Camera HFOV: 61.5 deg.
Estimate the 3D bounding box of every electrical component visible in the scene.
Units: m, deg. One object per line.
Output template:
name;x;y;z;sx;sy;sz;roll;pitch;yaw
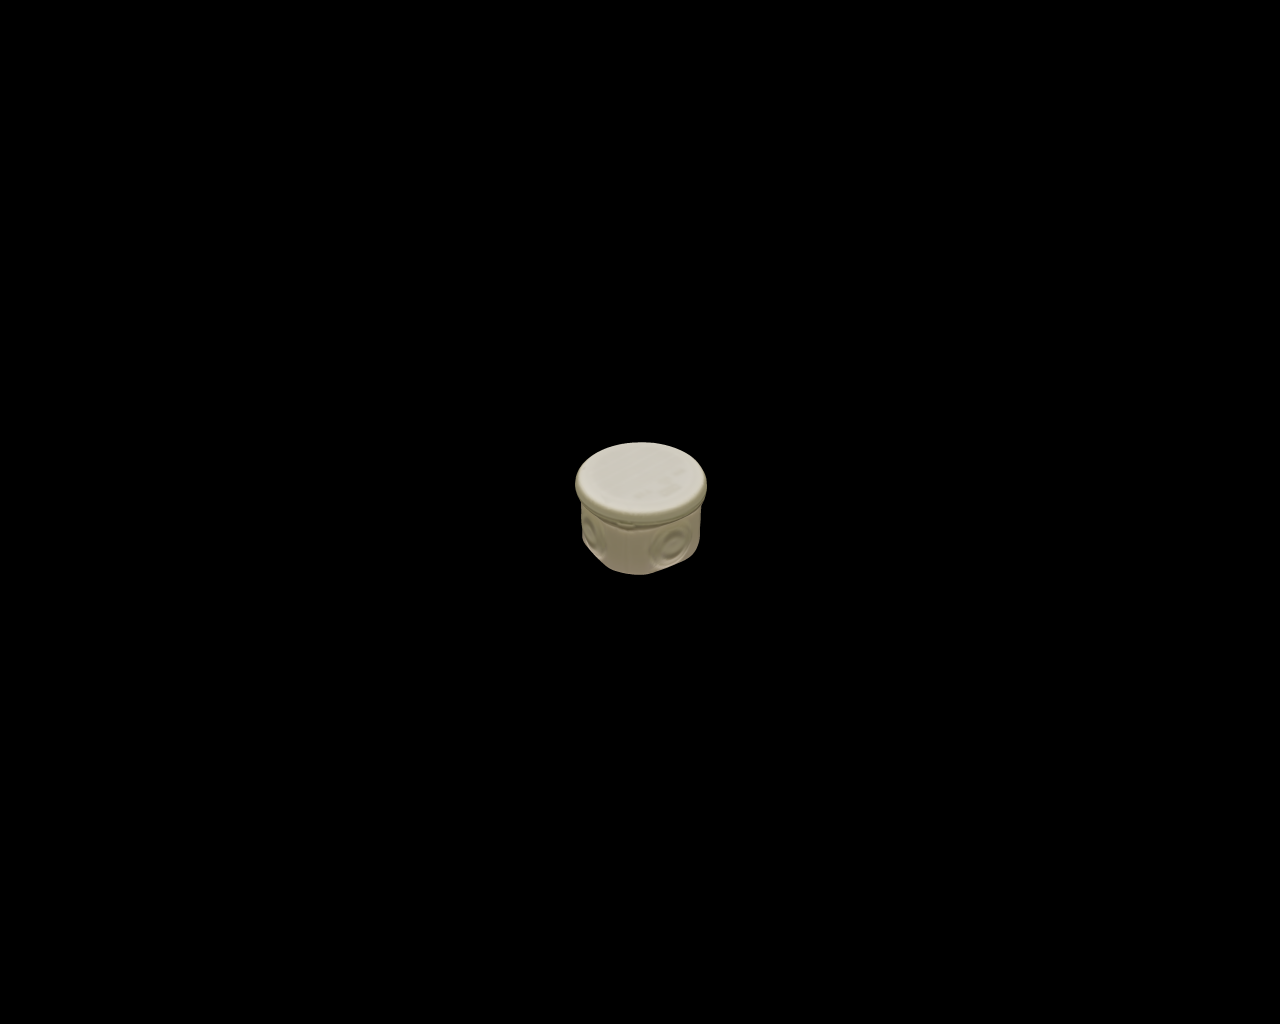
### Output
electrical component;0.001;-0.003;0.650;0.080;0.050;0.080;0;36;0
